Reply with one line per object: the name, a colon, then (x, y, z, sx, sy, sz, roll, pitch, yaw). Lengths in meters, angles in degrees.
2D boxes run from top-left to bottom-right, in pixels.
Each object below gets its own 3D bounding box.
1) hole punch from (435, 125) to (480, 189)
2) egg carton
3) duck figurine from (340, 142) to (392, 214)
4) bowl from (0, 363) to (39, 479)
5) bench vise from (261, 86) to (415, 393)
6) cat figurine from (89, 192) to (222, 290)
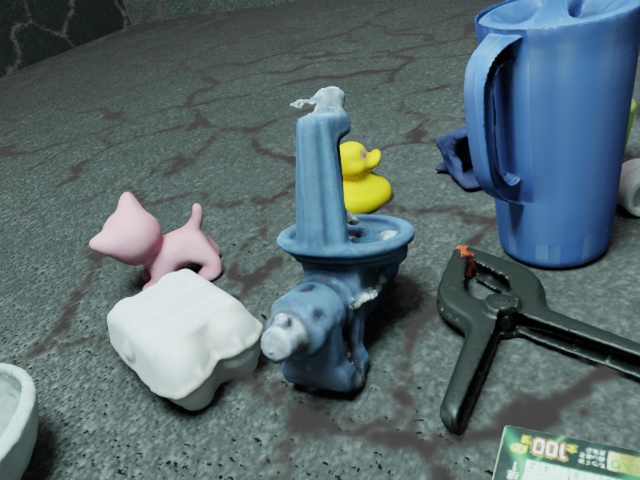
hole punch: (0.208, -0.128, 0.738, 0.108, 0.091, 0.101, -16, 30, -6)
egg carton: (-0.127, 0.087, 0.525, 0.107, 0.069, 0.149, -33, 36, -31)
duck figurine: (0.037, -0.081, 0.729, 0.104, 0.086, 0.077, -18, 31, -9)
bowl: (-0.288, 0.175, 0.433, 0.167, 0.075, 0.167, -9, 30, 6)
bench vise: (0.016, 0.000, 0.467, 0.121, 0.220, 0.207, -7, 31, 10)
cat figurine: (-0.185, -0.001, 0.647, 0.128, 0.118, 0.067, -19, 31, -10)
